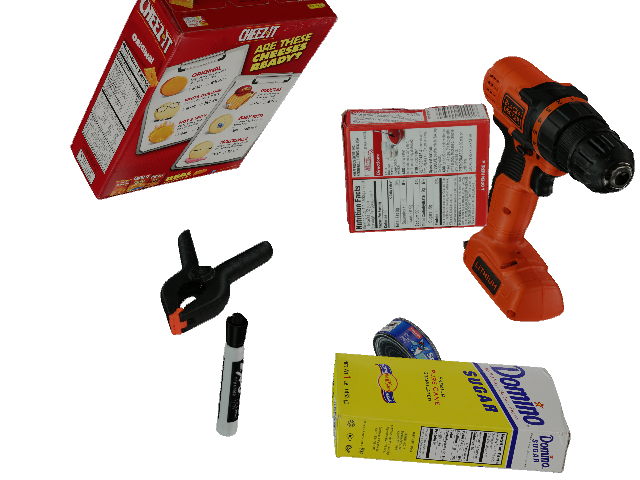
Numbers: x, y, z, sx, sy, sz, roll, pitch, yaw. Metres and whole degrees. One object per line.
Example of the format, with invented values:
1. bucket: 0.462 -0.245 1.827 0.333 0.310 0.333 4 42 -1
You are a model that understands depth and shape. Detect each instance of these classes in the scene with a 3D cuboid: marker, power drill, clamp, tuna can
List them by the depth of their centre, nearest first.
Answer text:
1. power drill: 0.174 -0.032 0.843 0.057 0.188 0.184 -3 32 -17
2. marker: -0.077 0.117 0.933 0.020 0.121 0.020 6 26 -3
3. clamp: -0.125 0.045 1.242 0.120 0.039 0.171 -2 39 13
4. tuna can: 0.102 0.136 1.271 0.033 0.086 0.086 -35 17 -25

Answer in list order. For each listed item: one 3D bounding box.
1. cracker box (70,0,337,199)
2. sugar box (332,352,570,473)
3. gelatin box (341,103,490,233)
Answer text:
1. cracker box: -0.107 -0.137 0.928 0.163 0.072 0.214 -17 -24 -40
2. sugar box: 0.098 0.133 0.836 0.176 0.048 0.093 2 26 -1
3. gelatin box: 0.059 -0.045 0.661 0.089 0.073 0.030 -2 29 3
